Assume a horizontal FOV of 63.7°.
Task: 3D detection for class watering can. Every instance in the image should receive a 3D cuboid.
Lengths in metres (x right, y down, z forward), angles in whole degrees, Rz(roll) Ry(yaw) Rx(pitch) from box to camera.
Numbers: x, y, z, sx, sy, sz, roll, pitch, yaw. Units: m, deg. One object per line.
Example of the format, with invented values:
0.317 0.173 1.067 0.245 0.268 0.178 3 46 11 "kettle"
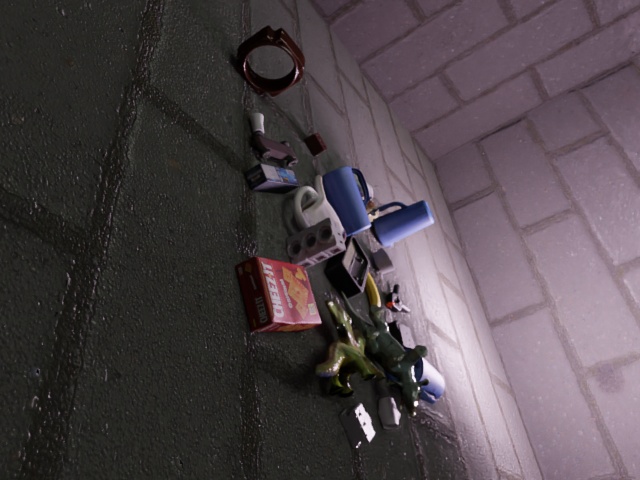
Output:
0.005 -0.083 1.656 0.222 0.103 0.354 58 24 -13 "watering can"

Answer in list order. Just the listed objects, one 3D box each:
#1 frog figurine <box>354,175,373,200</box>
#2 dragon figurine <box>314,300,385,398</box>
0.152 -0.222 2.101 0.137 0.121 0.162 15 61 -36 "frog figurine"
0.051 0.272 1.358 0.404 0.121 0.248 44 21 -57 "dragon figurine"
